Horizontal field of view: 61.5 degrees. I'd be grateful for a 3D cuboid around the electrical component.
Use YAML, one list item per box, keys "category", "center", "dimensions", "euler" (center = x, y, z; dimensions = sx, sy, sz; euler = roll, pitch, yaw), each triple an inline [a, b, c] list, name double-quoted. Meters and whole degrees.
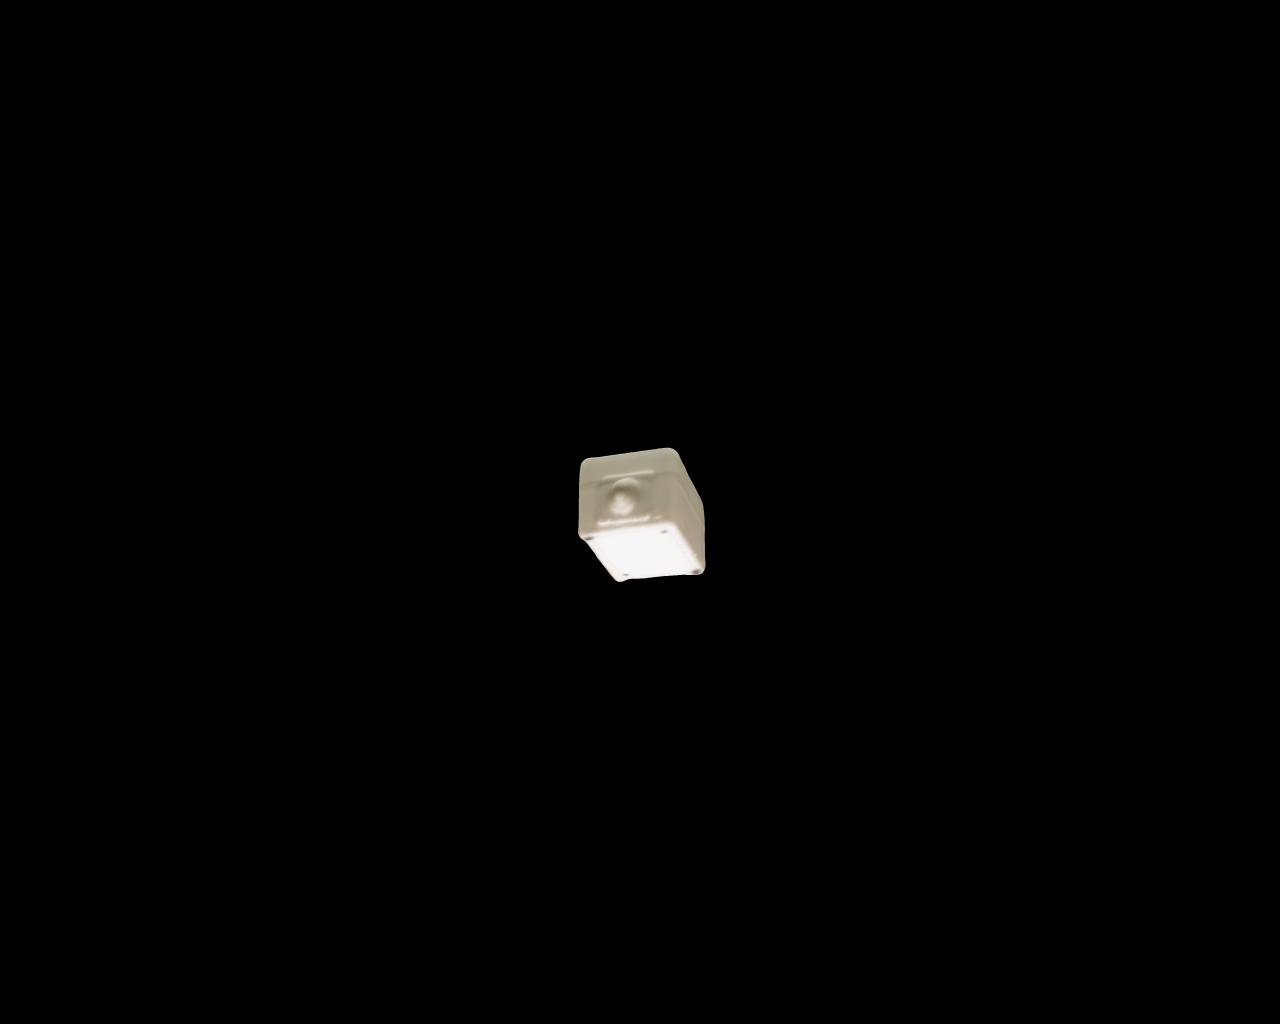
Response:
- category: "electrical component"
  center: [0.001, -0.003, 0.650]
  dimensions: [0.062, 0.061, 0.096]
  euler: [-7, -27, 14]
